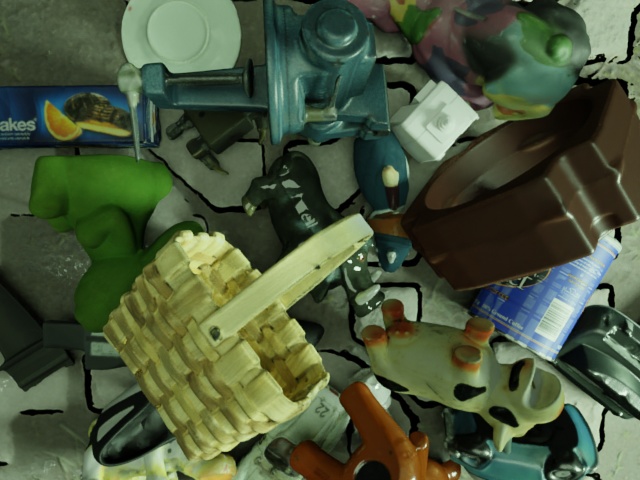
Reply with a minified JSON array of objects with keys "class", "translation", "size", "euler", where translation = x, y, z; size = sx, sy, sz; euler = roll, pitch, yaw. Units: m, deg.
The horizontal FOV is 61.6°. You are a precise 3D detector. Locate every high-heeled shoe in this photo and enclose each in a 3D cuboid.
[{"class":"high-heeled shoe","translation":[-0.111,0.150,0.559],"size":[0.249,0.145,0.086],"euler":[-24,98,2]}]

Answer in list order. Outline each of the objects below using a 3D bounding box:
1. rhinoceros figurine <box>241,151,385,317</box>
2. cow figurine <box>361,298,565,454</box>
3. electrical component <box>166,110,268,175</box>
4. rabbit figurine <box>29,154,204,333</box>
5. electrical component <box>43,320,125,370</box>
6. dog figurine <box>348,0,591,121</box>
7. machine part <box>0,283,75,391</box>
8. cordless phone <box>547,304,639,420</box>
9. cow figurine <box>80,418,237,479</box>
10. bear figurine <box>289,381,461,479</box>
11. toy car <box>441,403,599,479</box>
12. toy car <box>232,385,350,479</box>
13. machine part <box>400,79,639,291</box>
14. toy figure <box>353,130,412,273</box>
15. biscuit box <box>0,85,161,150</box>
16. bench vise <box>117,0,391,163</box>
[{"class":"rhinoceros figurine","translation":[-0.001,-0.002,0.574],"size":[0.112,0.073,0.190],"euler":[-30,93,12]},{"class":"cow figurine","translation":[0.146,0.142,0.554],"size":[0.195,0.085,0.127],"euler":[10,130,26]},{"class":"electrical component","translation":[-0.106,-0.122,0.584],"size":[0.102,0.045,0.078],"euler":[-42,68,-1]},{"class":"rabbit figurine","translation":[-0.207,0.008,0.557],"size":[0.159,0.121,0.170],"euler":[-4,81,-24]},{"class":"electrical component","translation":[-0.237,0.105,0.597],"size":[0.119,0.048,0.074],"euler":[0,96,-2]},{"class":"dog figurine","translation":[0.126,-0.215,0.521],"size":[0.219,0.192,0.108],"euler":[27,101,-21]},{"class":"machine part","translation":[-0.341,0.098,0.598],"size":[0.084,0.039,0.138],"euler":[-29,98,6]},{"class":"cordless phone","translation":[0.364,0.102,0.619],"size":[0.146,0.089,0.184],"euler":[38,82,-5]},{"class":"cow figurine","translation":[-0.178,0.237,0.602],"size":[0.167,0.068,0.098],"euler":[-5,53,-4]},{"class":"bear figurine","translation":[0.076,0.250,0.591],"size":[0.132,0.195,0.120],"euler":[39,88,32]},{"class":"toy car","translation":[0.218,0.240,0.607],"size":[0.162,0.109,0.102],"euler":[1,118,6]},{"class":"toy car","translation":[-0.046,0.251,0.617],"size":[0.073,0.056,0.201],"euler":[38,93,-6]},{"class":"machine part","translation":[0.193,-0.049,0.509],"size":[0.201,0.201,0.087],"euler":[-27,106,45]},{"class":"toy figure","translation":[0.074,-0.040,0.586],"size":[0.058,0.064,0.154],"euler":[-9,102,18]},{"class":"biscuit box","translation":[-0.277,-0.127,0.565],"size":[0.203,0.059,0.062],"euler":[-1,96,-2]},{"class":"bench vise","translation":[-0.051,-0.138,0.486],"size":[0.241,0.224,0.128],"euler":[-3,94,-5]}]
